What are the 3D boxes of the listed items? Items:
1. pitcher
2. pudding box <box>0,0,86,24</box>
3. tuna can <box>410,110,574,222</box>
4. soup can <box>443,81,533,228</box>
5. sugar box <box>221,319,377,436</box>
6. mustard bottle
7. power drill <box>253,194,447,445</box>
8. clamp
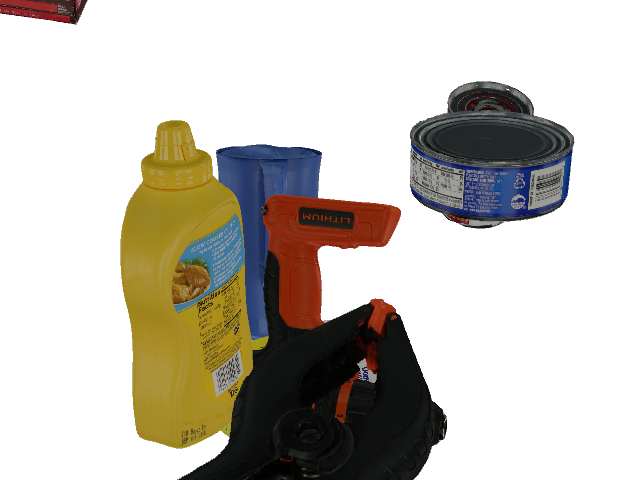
[{"bbox_3d":[-0.067,0.002,1.356,0.145,0.243,0.148,10,15,37],"label":"pitcher"},{"bbox_3d":[-0.236,-0.225,0.888,0.090,0.039,0.113,8,36,-5],"label":"pudding box"},{"bbox_3d":[0.090,-0.041,0.569,0.086,0.034,0.086,0,24,0],"label":"tuna can"},{"bbox_3d":[0.131,-0.068,0.871,0.068,0.102,0.068,2,41,-2],"label":"soup can"},{"bbox_3d":[-0.038,0.132,1.061,0.175,0.048,0.093,-15,32,-31],"label":"sugar box"},{"bbox_3d":[-0.081,0.022,0.644,0.058,0.192,0.096,11,26,26],"label":"mustard bottle"},{"bbox_3d":[0.014,0.063,0.821,0.184,0.187,0.057,7,-1,9],"label":"power drill"},{"bbox_3d":[0.003,0.090,0.395,0.120,0.039,0.171,27,50,19],"label":"clamp"}]
